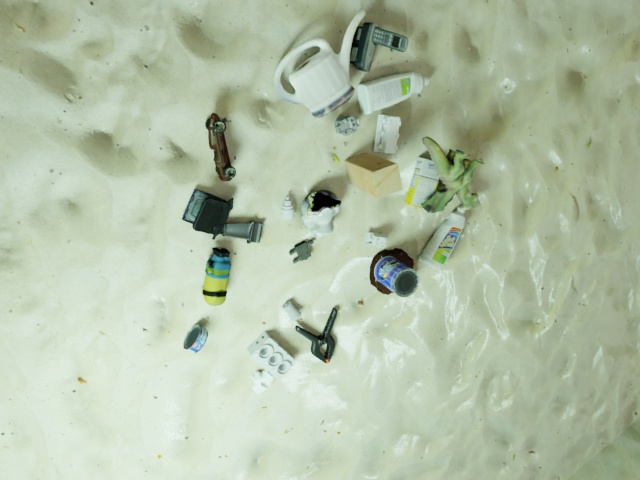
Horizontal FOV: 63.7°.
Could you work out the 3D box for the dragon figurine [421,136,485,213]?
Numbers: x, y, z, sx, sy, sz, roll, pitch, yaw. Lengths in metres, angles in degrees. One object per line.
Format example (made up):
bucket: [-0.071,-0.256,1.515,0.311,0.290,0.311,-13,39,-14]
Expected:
dragon figurine: [0.440,-0.199,1.800,0.408,0.124,0.240,15,105,-36]

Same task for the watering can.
watering can: [0.032,-0.512,1.547,0.346,0.106,0.221,-32,116,6]

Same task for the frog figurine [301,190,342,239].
frog figurine: [0.005,-0.086,1.702,0.139,0.124,0.156,-36,154,-18]
